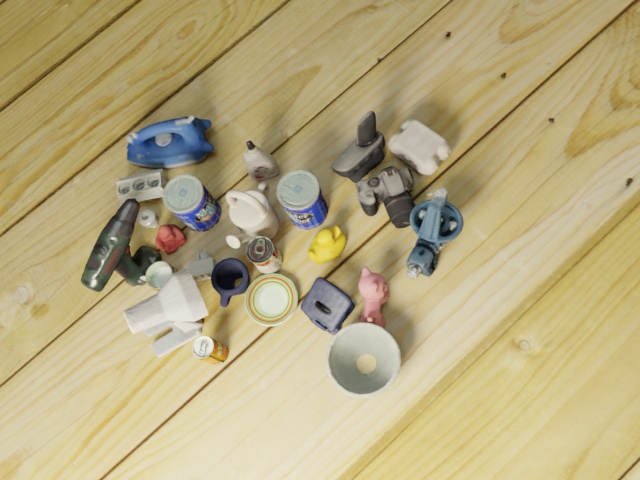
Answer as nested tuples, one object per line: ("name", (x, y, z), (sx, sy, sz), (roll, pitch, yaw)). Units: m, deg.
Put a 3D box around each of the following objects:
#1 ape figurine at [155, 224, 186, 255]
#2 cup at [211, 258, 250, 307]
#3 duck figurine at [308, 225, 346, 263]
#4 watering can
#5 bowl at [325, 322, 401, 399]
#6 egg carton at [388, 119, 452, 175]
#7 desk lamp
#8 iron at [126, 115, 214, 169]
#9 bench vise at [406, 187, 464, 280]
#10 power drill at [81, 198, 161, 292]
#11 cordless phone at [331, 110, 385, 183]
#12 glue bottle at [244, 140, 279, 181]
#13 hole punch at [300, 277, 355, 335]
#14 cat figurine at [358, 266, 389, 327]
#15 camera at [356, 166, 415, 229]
("ape figurine", (-0.383, -0.011, 1.451), (0.077, 0.092, 0.076), (1, 71, 10))
("cup", (-0.208, 0.111, 1.377), (0.091, 0.095, 0.118), (6, 72, 12))
("duck figurine", (0.013, 0.005, 1.383), (0.104, 0.086, 0.077), (-39, 69, -5))
("watering can", (-0.168, -0.062, 1.378), (0.100, 0.194, 0.173), (-2, 70, 9))
("bowl", (0.098, 0.272, 1.281), (0.167, 0.075, 0.167), (-3, 70, 8))
("egg carton", (0.249, -0.233, 1.437), (0.150, 0.069, 0.107), (39, 81, 19))
("desk lamp", (-0.341, 0.170, 1.315), (0.203, 0.214, 0.117), (-31, 69, -2))
("iron", (-0.420, -0.268, 1.521), (0.258, 0.141, 0.118), (-13, 69, 5))
("bench vise", (0.257, -0.015, 1.278), (0.121, 0.220, 0.207), (5, 72, 11))
("power drill", (-0.472, 0.029, 1.389), (0.075, 0.209, 0.230), (25, 77, 17))
("cordless phone", (0.089, -0.235, 1.402), (0.094, 0.185, 0.148), (40, 81, 20))
("glue bottle", (-0.157, -0.204, 1.438), (0.078, 0.173, 0.037), (-17, 69, 3))
("hole punch", (0.017, 0.154, 1.327), (0.108, 0.091, 0.101), (34, 79, 19))
("cat figurine", (0.119, 0.130, 1.304), (0.067, 0.118, 0.128), (4, 71, 11))
("camera", (0.170, -0.098, 1.385), (0.143, 0.101, 0.136), (-20, 69, 2))
